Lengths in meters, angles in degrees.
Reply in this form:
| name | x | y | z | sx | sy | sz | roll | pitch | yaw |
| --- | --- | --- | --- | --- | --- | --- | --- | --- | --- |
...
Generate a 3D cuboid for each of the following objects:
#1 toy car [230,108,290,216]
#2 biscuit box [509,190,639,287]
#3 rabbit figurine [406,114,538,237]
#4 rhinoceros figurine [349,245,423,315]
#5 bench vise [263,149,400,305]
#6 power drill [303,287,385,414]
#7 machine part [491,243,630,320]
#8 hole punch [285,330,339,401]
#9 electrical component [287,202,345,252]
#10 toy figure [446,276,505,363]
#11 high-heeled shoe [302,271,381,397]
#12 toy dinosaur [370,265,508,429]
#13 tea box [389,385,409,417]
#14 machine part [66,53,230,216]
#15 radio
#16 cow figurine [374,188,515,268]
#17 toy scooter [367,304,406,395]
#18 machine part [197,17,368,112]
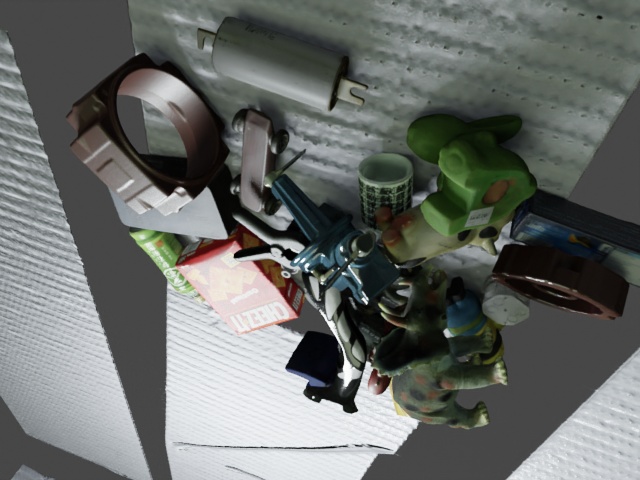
| name | x | y | z | sx | sy | sz | roll | pitch | yaw |
| --- | --- | --- | --- | --- | --- | --- | --- | --- | --- |
| toy car | -0.096 | -0.124 | 0.860 | 0.089 | 0.053 | 0.202 | 32 | 140 | 18 |
| biscuit box | 0.373 | -0.004 | 0.748 | 0.203 | 0.063 | 0.059 | 22 | 138 | 5 |
| rabbit figurine | 0.185 | -0.112 | 0.682 | 0.159 | 0.170 | 0.121 | -17 | 138 | -15 |
| rhinoceros figurine | 0.111 | 0.057 | 0.932 | 0.112 | 0.073 | 0.190 | 47 | 136 | -7 |
| bench vise | 0.001 | -0.011 | 0.780 | 0.240 | 0.129 | 0.223 | 51 | 175 | 4 |
| power drill | 0.039 | 0.215 | 1.041 | 0.232 | 0.207 | 0.086 | 24 | 171 | -10 |
| machine part | 0.338 | 0.057 | 0.763 | 0.179 | 0.056 | 0.179 | 22 | 174 | 2 |
| hole punch | 0.002 | 0.256 | 1.136 | 0.116 | 0.142 | 0.092 | -16 | 120 | 50 |
| electrical component | -0.002 | -0.003 | 0.932 | 0.115 | 0.058 | 0.134 | 31 | 137 | -9 |
| toy figure | 0.257 | 0.149 | 0.933 | 0.082 | 0.089 | 0.180 | -9 | 130 | 38 |
| high-heeled shoe | 0.016 | 0.165 | 0.944 | 0.145 | 0.086 | 0.248 | 14 | 109 | 1 |
| toy dinosaur | 0.176 | 0.222 | 0.851 | 0.192 | 0.131 | 0.404 | -2 | 135 | 5 |
| tea box | 0.199 | 0.301 | 1.126 | 0.098 | 0.068 | 0.169 | 3 | 132 | 21 |
| machine part | -0.242 | -0.154 | 0.790 | 0.087 | 0.201 | 0.200 | -23 | 119 | 35 |
| radio | -0.265 | -0.081 | 0.970 | 0.230 | 0.073 | 0.130 | 7 | 133 | 17 |
| cow figurine | 0.184 | -0.016 | 0.766 | 0.195 | 0.086 | 0.127 | -21 | 138 | 3 |
| toy scooter | 0.133 | 0.185 | 0.949 | 0.075 | 0.184 | 0.135 | 25 | 166 | 18 |
| machine part | -0.052 | -0.234 | 0.714 | 0.243 | 0.079 | 0.079 | 22 | 137 | 6 |
